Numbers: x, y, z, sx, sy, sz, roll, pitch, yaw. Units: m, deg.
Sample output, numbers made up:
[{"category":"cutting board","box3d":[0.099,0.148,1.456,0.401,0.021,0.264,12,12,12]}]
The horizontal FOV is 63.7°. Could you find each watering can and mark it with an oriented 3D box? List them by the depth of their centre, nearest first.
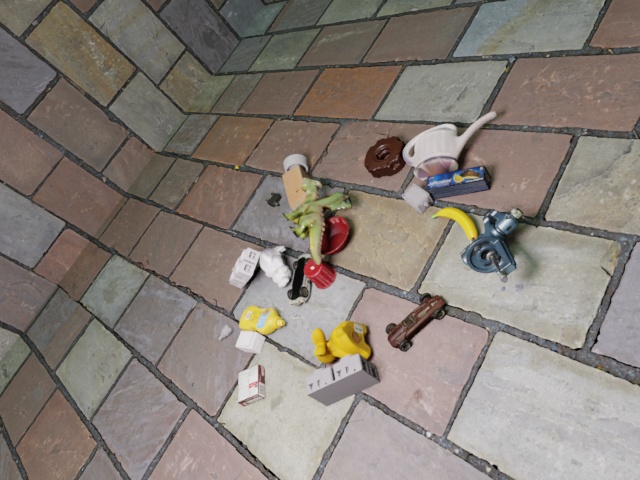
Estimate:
[{"category":"watering can","box3d":[0.441,-0.322,1.777,0.345,0.102,0.230,-15,50,32]}]

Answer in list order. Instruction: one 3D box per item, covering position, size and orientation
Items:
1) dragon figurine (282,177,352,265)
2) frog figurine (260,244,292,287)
[{"category":"dragon figurine","box3d":[0.006,-0.095,1.886,0.243,0.120,0.418,-35,46,1]},{"category":"frog figurine","box3d":[-0.168,0.107,1.935,0.135,0.122,0.163,129,145,-52]}]
